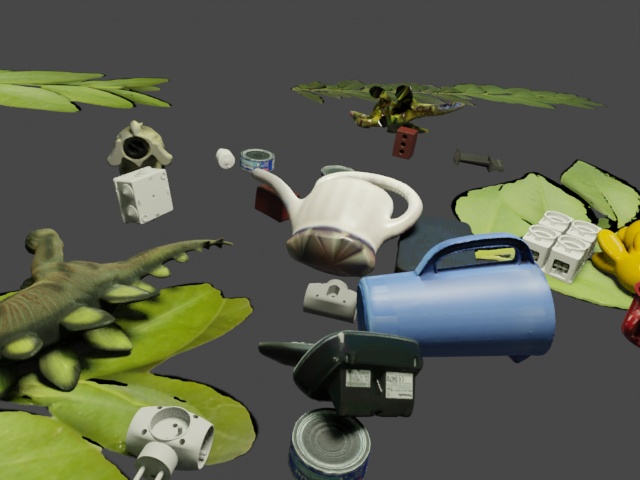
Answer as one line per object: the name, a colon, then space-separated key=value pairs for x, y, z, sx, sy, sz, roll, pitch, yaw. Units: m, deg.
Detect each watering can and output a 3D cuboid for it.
watering can: x=0.003 y=-0.046 z=0.922 sx=0.348 sy=0.101 sz=0.230 roll=7 pitch=47 yaw=19

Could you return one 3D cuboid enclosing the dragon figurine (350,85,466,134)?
dragon figurine: x=0.261 y=-0.374 z=1.568 sx=0.411 sy=0.122 sz=0.242 roll=11 pitch=1 yaw=29
